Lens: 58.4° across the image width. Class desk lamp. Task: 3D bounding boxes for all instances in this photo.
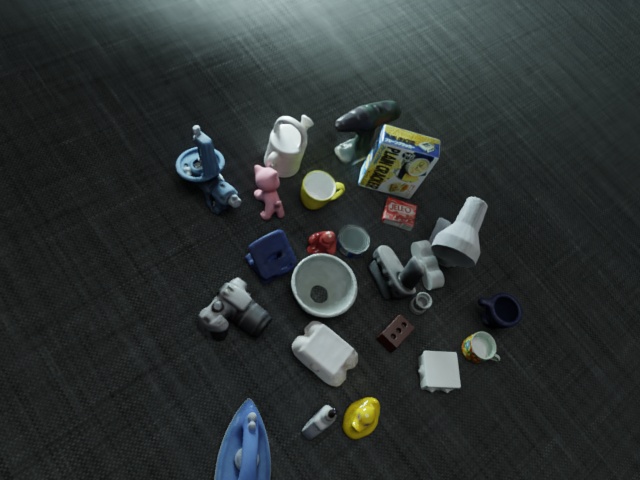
[{"bbox_3d":[0.357,-0.008,1.502,0.118,0.213,0.203,27,60,0],"label":"desk lamp"}]

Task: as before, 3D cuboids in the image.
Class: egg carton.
[{"bbox_3d":[0.011,0.269,1.353,0.150,0.069,0.107,38,61,6],"label":"egg carton"}]

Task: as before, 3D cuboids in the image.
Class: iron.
[{"bbox_3d":[-0.151,0.445,1.179,0.119,0.141,0.258,7,63,-11],"label":"iron"}]

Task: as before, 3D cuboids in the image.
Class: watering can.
[{"bbox_3d":[-0.083,-0.264,1.523,0.101,0.194,0.173,18,61,-6],"label":"watering can"}]

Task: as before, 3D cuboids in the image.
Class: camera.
[{"bbox_3d":[-0.189,0.174,1.328,0.137,0.100,0.143,37,61,5],"label":"camera"}]

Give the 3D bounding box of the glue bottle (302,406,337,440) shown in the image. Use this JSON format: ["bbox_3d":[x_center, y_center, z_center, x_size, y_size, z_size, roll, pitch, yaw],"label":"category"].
[{"bbox_3d":[0.010,0.386,1.234,0.037,0.173,0.078,43,62,9],"label":"glue bottle"}]

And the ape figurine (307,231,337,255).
[{"bbox_3d":[0.014,0.005,1.472,0.076,0.092,0.077,-31,75,-26],"label":"ape figurine"}]

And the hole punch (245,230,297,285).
[{"bbox_3d":[-0.116,0.042,1.420,0.109,0.091,0.101,-30,75,-26],"label":"hole punch"}]

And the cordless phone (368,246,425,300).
[{"bbox_3d":[0.204,0.063,1.441,0.094,0.185,0.147,-24,72,-24],"label":"cordless phone"}]

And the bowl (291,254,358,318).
[{"bbox_3d":[0.005,0.123,1.421,0.167,0.074,0.167,6,63,-12],"label":"bowl"}]

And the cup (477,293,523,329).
[{"bbox_3d":[0.453,0.191,1.496,0.118,0.095,0.092,21,61,-4],"label":"cup"}]

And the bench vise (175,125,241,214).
[{"bbox_3d":[-0.264,-0.179,1.417,0.207,0.219,0.121,30,60,1],"label":"bench vise"}]

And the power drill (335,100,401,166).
[{"bbox_3d":[0.113,-0.298,1.585,0.230,0.208,0.075,-30,75,-26],"label":"power drill"}]

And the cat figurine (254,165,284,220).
[{"bbox_3d":[-0.129,-0.131,1.488,0.067,0.117,0.127,-16,69,-21],"label":"cat figurine"}]

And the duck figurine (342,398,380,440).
[{"bbox_3d":[0.103,0.400,1.302,0.077,0.086,0.105,43,61,8],"label":"duck figurine"}]
